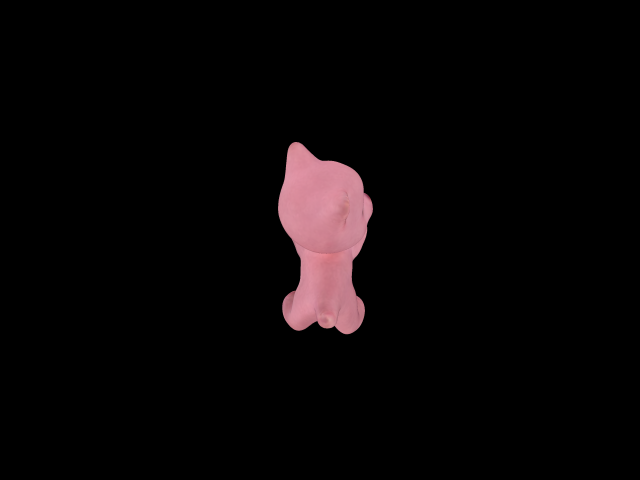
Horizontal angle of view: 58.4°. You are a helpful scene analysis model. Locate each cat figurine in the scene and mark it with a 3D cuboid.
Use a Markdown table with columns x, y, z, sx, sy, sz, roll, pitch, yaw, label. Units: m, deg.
| x | y | z | sx | sy | sz | roll | pitch | yaw | label |
| --- | --- | --- | --- | --- | --- | --- | --- | --- | --- |
| 0.004 | 0.001 | 0.400 | 0.067 | 0.118 | 0.128 | 0 | 81 | 0 | cat figurine |
